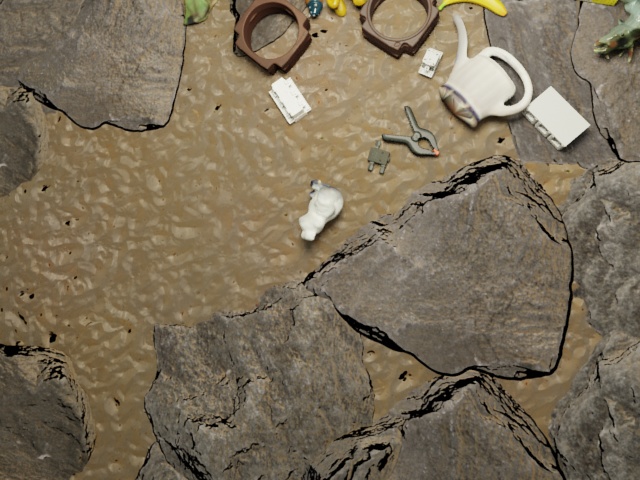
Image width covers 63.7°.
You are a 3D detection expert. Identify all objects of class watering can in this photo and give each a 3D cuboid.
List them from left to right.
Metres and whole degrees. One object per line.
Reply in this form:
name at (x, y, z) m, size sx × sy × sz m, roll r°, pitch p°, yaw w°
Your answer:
watering can at (0.431, -0.468, 1.460) m, size 0.224 × 0.351 × 0.103 m, roll -40°, pitch -18°, yaw 4°

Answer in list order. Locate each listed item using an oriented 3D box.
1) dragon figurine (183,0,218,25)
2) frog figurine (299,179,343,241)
dragon figurine at (-0.441, -0.804, 1.635) m, size 0.409 × 0.243 × 0.122 m, roll -24°, pitch 0°, yaw 8°
frog figurine at (0.004, -0.074, 1.469) m, size 0.122 × 0.162 × 0.135 m, roll 14°, pitch -23°, yaw -18°
